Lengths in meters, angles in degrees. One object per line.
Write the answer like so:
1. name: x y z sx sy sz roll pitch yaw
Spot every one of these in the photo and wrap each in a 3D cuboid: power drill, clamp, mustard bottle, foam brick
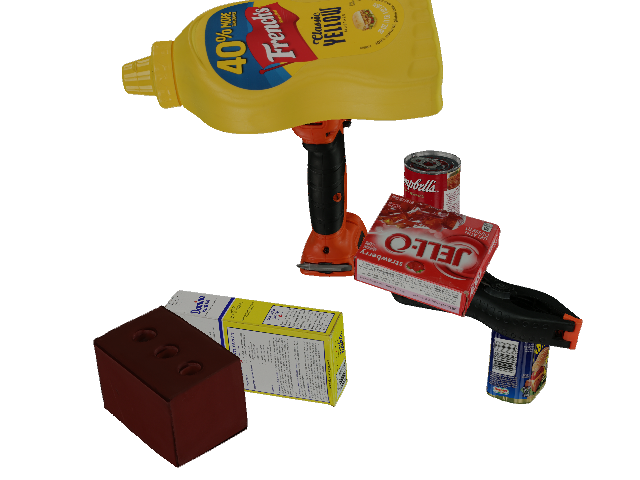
1. power drill: 0.011 -0.074 0.987 0.057 0.188 0.184 0 24 13
2. clamp: 0.163 0.053 0.997 0.172 0.039 0.120 20 31 19
3. mustard bottle: -0.025 -0.109 0.652 0.191 0.096 0.058 -6 -36 2
4. foam brick: -0.088 0.084 0.622 0.052 0.051 0.078 -27 39 -36

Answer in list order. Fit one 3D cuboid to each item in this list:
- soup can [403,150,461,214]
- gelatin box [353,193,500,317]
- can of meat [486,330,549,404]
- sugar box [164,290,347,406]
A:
1. soup can: 0.133 -0.049 1.285 0.068 0.102 0.068 -1 26 0
2. gelatin box: 0.078 0.009 0.787 0.089 0.030 0.073 18 50 18
3. can of meat: 0.222 0.127 1.191 0.058 0.084 0.102 9 12 24
4. sugar box: -0.064 0.105 1.057 0.176 0.093 0.048 9 35 19
